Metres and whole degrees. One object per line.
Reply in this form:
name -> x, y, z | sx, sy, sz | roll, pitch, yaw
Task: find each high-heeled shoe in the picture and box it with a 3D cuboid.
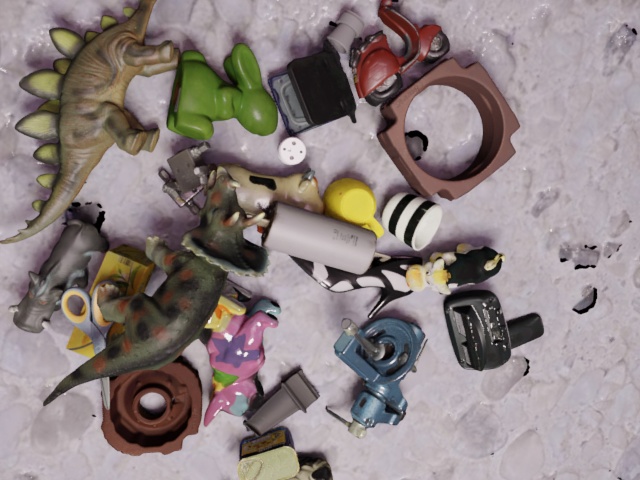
high-heeled shoe -> 0.059, 0.029, 0.922 | 0.248, 0.086, 0.145 | 38, 88, -14

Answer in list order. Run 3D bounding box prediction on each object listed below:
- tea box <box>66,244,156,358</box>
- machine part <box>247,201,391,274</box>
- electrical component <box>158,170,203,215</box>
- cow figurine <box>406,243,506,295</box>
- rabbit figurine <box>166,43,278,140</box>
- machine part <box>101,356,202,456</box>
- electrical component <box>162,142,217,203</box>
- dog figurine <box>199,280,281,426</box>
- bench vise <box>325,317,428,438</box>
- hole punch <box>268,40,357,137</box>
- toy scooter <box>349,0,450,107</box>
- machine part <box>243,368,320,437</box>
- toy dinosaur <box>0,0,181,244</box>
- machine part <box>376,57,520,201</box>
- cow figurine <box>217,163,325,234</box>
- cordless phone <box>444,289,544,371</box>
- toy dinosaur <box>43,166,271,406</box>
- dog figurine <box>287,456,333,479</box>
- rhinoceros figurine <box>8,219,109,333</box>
tea box -> -0.332, 0.099, 0.869 | 0.068, 0.098, 0.169 | 25, 94, -8
machine part -> -0.002, -0.003, 0.841 | 0.243, 0.079, 0.079 | 17, 94, -13
electrical component -> -0.223, -0.089, 0.899 | 0.063, 0.021, 0.094 | -40, 99, -2
cow figurine -> 0.232, 0.053, 0.914 | 0.167, 0.098, 0.068 | -16, 97, -29
rabbit figurine -> -0.148, -0.226, 0.865 | 0.170, 0.121, 0.159 | 9, 88, -26
machine part -> -0.283, 0.277, 0.916 | 0.179, 0.056, 0.179 | -1, 96, -8
electrical component -> -0.205, -0.103, 0.843 | 0.102, 0.045, 0.078 | -12, 108, 32
dog figurine -> -0.162, 0.192, 0.898 | 0.191, 0.108, 0.219 | 26, 95, -10
bench vise -> 0.084, 0.212, 0.901 | 0.223, 0.129, 0.240 | -48, 134, -7
hole punch -> -0.013, -0.240, 0.887 | 0.116, 0.092, 0.142 | -27, 97, -33
toy scooter -> 0.114, -0.319, 0.891 | 0.184, 0.075, 0.135 | -39, 100, -5
machine part -> -0.071, 0.294, 0.949 | 0.139, 0.039, 0.084 | -34, 110, -9
toy dinosaur -> -0.352, -0.197, 0.834 | 0.199, 0.105, 0.471 | 19, 84, -1
machine part -> 0.214, -0.184, 0.913 | 0.201, 0.087, 0.201 | -38, 99, -1
cow figurine -> -0.085, -0.074, 0.891 | 0.195, 0.085, 0.127 | 17, 100, -8
cordless phone -> 0.327, 0.148, 0.978 | 0.184, 0.089, 0.146 | -18, 98, -16
toy dinosaur -> -0.211, 0.095, 0.755 | 0.131, 0.192, 0.405 | 44, 71, -37
dog figurine -> -0.059, 0.486, 0.955 | 0.190, 0.121, 0.172 | -17, 133, -22
rhinoceros figurine -> -0.409, 0.057, 0.848 | 0.073, 0.112, 0.190 | 32, 84, -12
